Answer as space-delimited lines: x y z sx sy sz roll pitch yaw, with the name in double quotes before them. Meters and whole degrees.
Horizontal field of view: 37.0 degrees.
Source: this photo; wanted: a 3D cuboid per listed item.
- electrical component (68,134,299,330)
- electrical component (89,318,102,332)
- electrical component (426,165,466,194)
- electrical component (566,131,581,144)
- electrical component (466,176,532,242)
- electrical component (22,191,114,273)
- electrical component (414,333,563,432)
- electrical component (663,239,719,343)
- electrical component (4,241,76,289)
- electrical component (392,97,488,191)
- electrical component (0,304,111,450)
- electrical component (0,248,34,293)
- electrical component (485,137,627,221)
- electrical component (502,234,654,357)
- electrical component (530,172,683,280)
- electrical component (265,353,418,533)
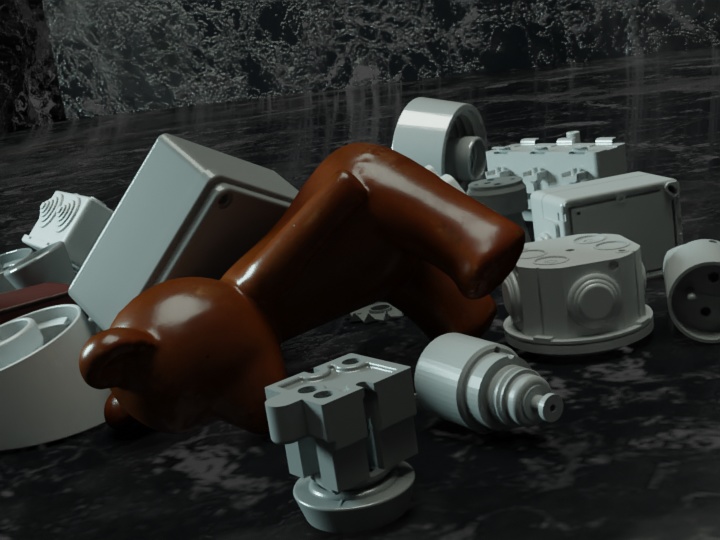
"electrical component" -0.088 -0.009 0.604 0.056 0.108 0.109 40 13 29
"electrical component" -0.139 0.040 0.656 0.040 0.040 0.046 -1 9 27
"electrical component" 0.048 -0.027 0.763 0.057 0.078 0.058 -33 -10 -22
"electrical component" 0.192 -0.092 0.953 0.035 0.061 0.035 -8 13 2
"electrical component" 0.104 -0.038 0.797 0.045 0.055 0.045 -8 13 2
"electrical component" -0.193 -0.017 0.807 0.100 0.048 0.100 34 -12 -31
"electrical component" 0.058 0.052 0.477 0.040 0.040 0.078 -17 16 -31
"electrical component" 0.188 0.006 0.583 0.043 0.043 0.081 -5 13 15
"electrical component" -0.203 0.019 0.724 0.044 0.065 0.044 -26 14 7
"electrical component" 0.080 -0.102 0.977 0.060 0.108 0.108 7 19 30
"electrical component" -0.181 0.062 0.586 0.099 0.064 0.099 -20 18 7
"electrical component" -0.271 0.026 0.794 0.099 0.064 0.099 -20 17 6
"electrical component" 0.164 -0.075 0.898 0.079 0.063 0.121 -19 17 -38
"electrical component" 0.116 0.013 0.583 0.080 0.051 0.080 -8 13 2
"electrical component" 0.152 -0.024 0.694 0.096 0.061 0.061 -11 14 -12
"electrical component" -0.005 0.068 0.418 0.066 0.055 0.048 -19 17 -37
